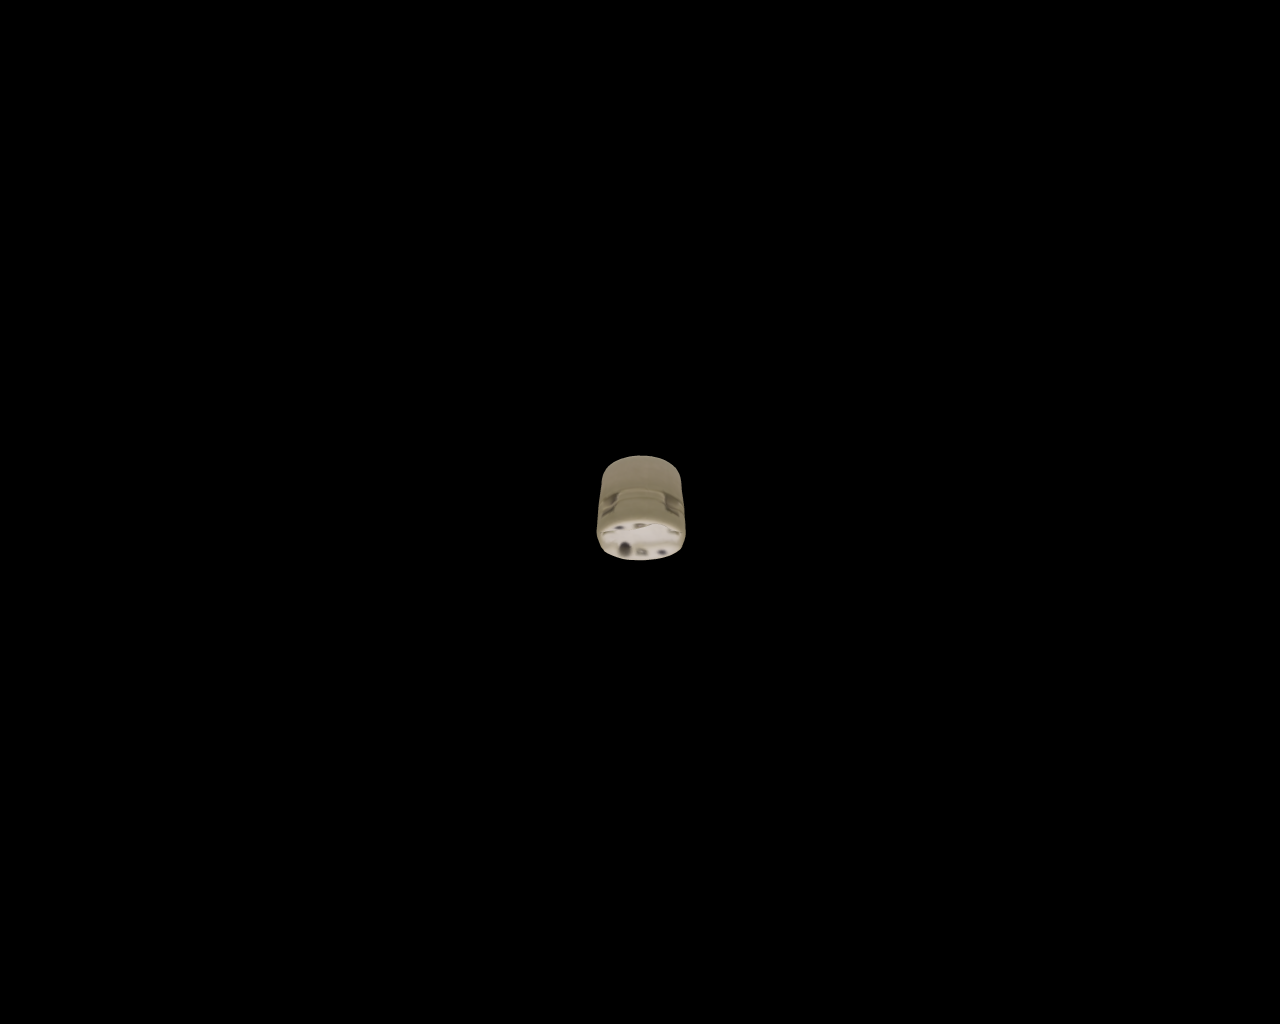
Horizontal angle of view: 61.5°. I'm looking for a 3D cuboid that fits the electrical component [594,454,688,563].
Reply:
[{"bbox_3d":[0.001,-0.003,0.650,0.055,0.047,0.055,0,-31,0],"label":"electrical component"}]
